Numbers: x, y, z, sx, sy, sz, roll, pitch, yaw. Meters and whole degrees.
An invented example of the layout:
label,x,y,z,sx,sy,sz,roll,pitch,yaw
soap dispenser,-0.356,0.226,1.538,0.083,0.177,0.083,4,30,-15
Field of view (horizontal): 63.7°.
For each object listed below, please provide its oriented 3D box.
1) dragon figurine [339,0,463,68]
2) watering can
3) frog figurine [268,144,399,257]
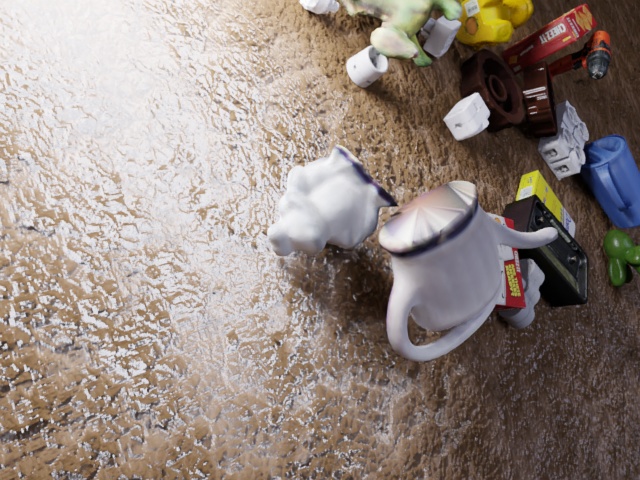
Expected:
label,x,y,z,sx,sy,sz,roll,pitch,yaw
dragon figurine,0.112,-0.449,0.913,0.242,0.120,0.419,7,54,-35
watering can,0.210,0.014,0.725,0.352,0.104,0.220,-38,118,-23
frog figurine,0.002,-0.035,0.686,0.160,0.124,0.135,-44,119,-4
